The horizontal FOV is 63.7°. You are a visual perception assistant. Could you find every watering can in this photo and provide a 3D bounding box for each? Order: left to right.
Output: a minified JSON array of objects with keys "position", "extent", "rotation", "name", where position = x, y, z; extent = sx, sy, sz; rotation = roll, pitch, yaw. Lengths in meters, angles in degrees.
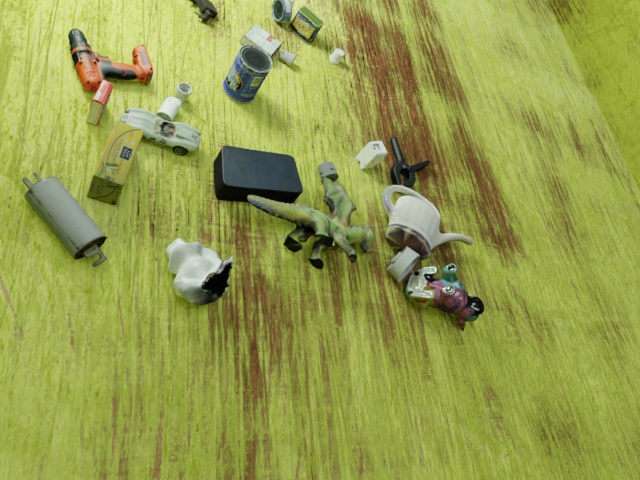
[{"position":[0.325,-0.029,1.579],"extent":[0.346,0.102,0.229],"rotation":[35,51,-9],"name":"watering can"}]

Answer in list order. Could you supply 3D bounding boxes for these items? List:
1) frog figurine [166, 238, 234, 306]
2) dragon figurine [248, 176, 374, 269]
[{"position":[-0.286,0.071,1.161],"extent":[0.160,0.120,0.140],"rotation":[17,55,23],"name":"frog figurine"},{"position":[0.004,-0.070,1.392],"extent":[0.406,0.120,0.249],"rotation":[39,44,-22],"name":"dragon figurine"}]
